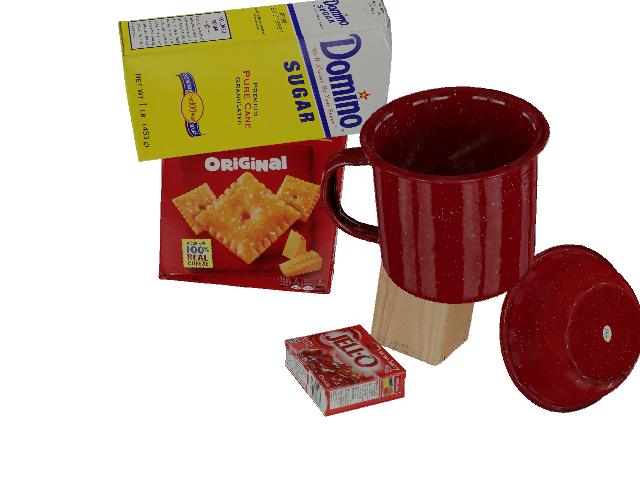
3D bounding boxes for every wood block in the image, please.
[{"bbox_3d":[0.126,0.021,1.198,0.090,0.206,0.090,19,25,26],"label":"wood block"}]

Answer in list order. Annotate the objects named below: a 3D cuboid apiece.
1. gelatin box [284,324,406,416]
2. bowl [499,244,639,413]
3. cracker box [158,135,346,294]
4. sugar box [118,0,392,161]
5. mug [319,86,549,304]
[{"bbox_3d":[0.019,0.106,0.894,0.073,0.030,0.089,-10,26,-21],"label":"gelatin box"},{"bbox_3d":[0.248,0.084,0.998,0.161,0.162,0.055,0,1,-27],"label":"bowl"},{"bbox_3d":[-0.060,-0.063,0.973,0.164,0.214,0.072,6,23,1],"label":"cracker box"},{"bbox_3d":[-0.042,-0.109,0.721,0.176,0.048,0.093,-7,-43,-6],"label":"sugar box"},{"bbox_3d":[0.057,-0.022,0.550,0.117,0.081,0.093,0,36,11],"label":"mug"}]
